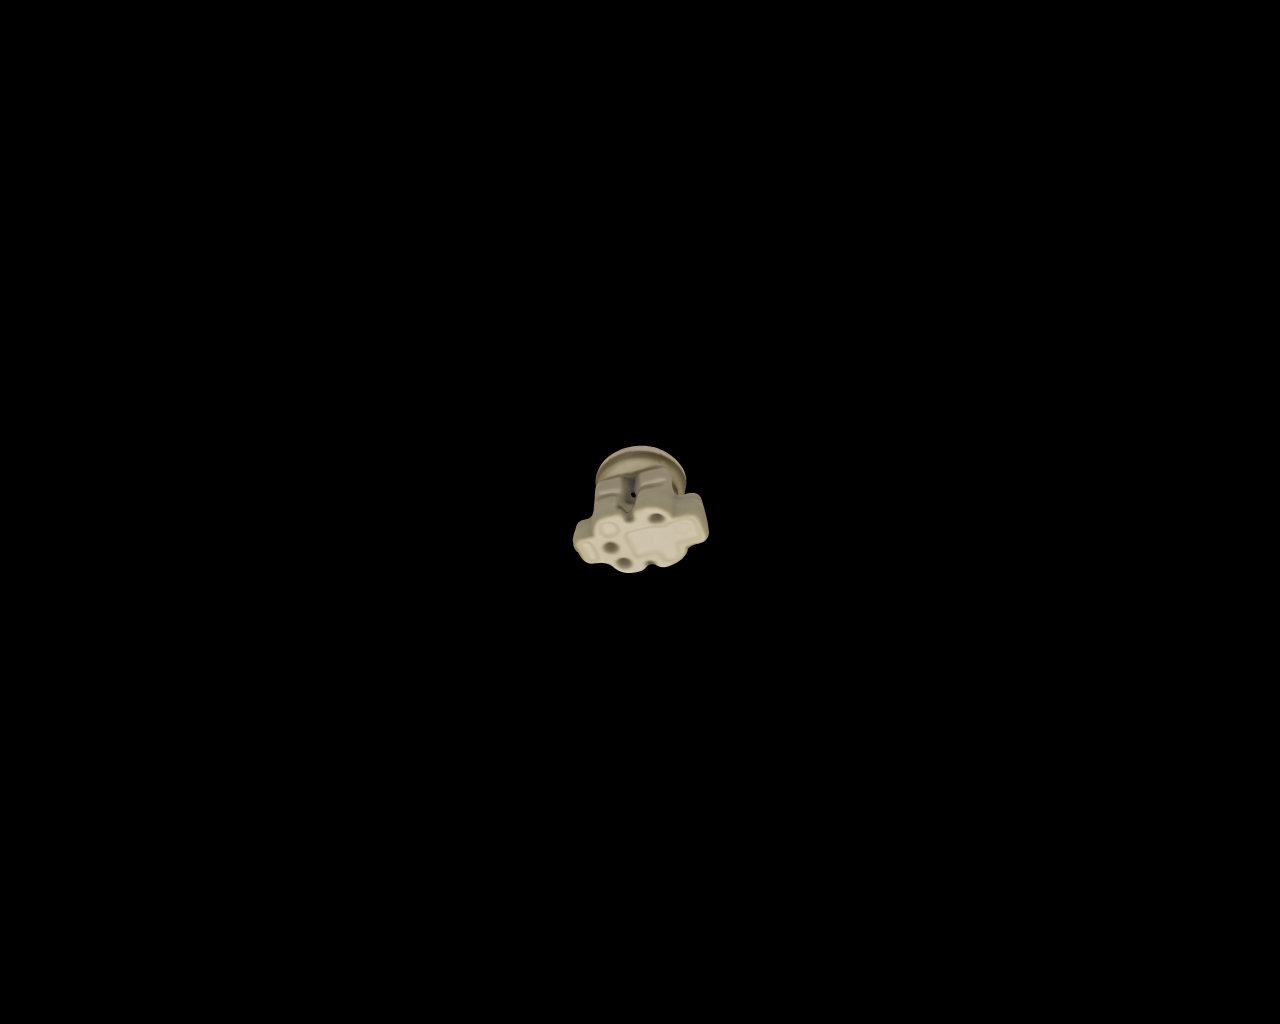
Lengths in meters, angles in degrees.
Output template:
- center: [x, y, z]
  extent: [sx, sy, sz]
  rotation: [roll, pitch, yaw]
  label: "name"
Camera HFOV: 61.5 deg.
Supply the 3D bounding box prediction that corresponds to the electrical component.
- center: [0.001, -0.003, 0.650]
  extent: [0.078, 0.057, 0.058]
  rotation: [-13, -47, 12]
  label: "electrical component"
